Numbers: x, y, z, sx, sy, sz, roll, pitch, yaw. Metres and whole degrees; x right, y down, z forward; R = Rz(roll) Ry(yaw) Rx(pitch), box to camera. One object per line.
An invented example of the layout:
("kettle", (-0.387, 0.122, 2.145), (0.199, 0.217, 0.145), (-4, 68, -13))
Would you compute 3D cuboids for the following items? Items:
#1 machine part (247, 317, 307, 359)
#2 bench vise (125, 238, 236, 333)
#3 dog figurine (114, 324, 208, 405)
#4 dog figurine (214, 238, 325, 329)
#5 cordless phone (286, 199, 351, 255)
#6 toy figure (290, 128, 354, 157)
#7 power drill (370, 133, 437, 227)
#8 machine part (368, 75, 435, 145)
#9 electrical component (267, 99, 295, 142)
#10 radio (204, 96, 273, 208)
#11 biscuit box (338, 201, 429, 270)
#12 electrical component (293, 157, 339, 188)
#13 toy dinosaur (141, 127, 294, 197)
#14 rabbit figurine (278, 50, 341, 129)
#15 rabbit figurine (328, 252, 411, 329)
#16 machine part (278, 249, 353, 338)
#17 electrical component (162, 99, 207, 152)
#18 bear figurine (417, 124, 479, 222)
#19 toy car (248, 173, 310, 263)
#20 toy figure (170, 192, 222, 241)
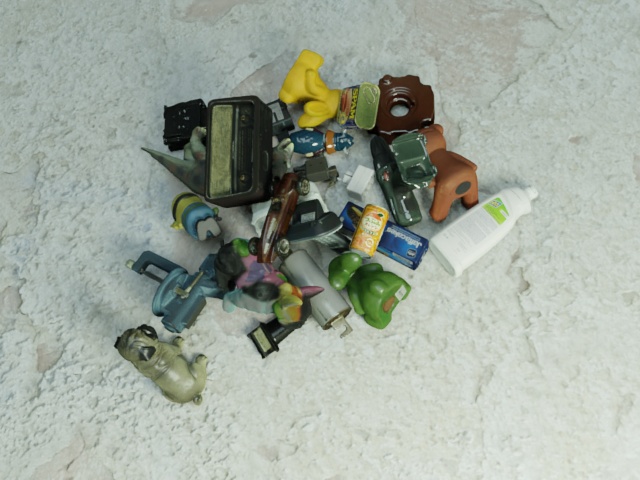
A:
("machine part", (-0.085, 0.189, 1.154), (0.139, 0.039, 0.084), (-39, 60, -3))
("bench vise", (-0.317, 0.081, 1.195), (0.241, 0.128, 0.223), (24, 74, 13))
("dog figurine", (-0.318, 0.261, 1.089), (0.172, 0.190, 0.121), (32, 79, 18))
("dog figurine", (-0.102, 0.087, 1.101), (0.219, 0.108, 0.191), (0, 105, 38))
("cordless phone", (-0.003, -0.003, 1.150), (0.147, 0.184, 0.089), (-11, 60, 33))
("toy figure", (0.005, -0.234, 1.278), (0.155, 0.064, 0.058), (1, 33, 6))
("power drill", (0.166, -0.150, 1.139), (0.086, 0.207, 0.232), (-14, 79, -14))
("machine part", (0.189, -0.309, 1.272), (0.179, 0.056, 0.179), (-3, 71, 9))
("electrical component", (-0.104, -0.285, 1.322), (0.075, 0.047, 0.119), (-17, 67, 5))
("radio", (-0.173, -0.189, 1.157), (0.131, 0.073, 0.229), (-3, 83, 20))
("biscuit box", (0.135, -0.010, 1.171), (0.203, 0.059, 0.063), (28, 78, 18))
("electrical component", (-0.008, -0.152, 1.261), (0.102, 0.045, 0.078), (-16, 40, 2))
("toy dinosaur", (-0.236, -0.165, 1.272), (0.405, 0.131, 0.192), (-8, 69, 14))
("rabbit figurine", (-0.002, -0.348, 1.289), (0.173, 0.122, 0.162), (28, 63, -4))
("rabbit figurine", (0.075, 0.090, 1.113), (0.170, 0.159, 0.121), (30, 88, 34))
("machine part", (-0.011, 0.104, 1.149), (0.079, 0.079, 0.243), (-38, 68, -4))
("electrical component", (-0.328, -0.292, 1.361), (0.134, 0.058, 0.115), (-9, 71, 8))
("bear figurine", (0.258, -0.157, 1.183), (0.120, 0.131, 0.196), (-21, 48, -12))
("toy car", (-0.085, -0.048, 1.078), (0.089, 0.053, 0.202), (2, 62, 36))
("toy figure", (-0.281, -0.055, 1.220), (0.180, 0.082, 0.089), (26, 107, 57))
